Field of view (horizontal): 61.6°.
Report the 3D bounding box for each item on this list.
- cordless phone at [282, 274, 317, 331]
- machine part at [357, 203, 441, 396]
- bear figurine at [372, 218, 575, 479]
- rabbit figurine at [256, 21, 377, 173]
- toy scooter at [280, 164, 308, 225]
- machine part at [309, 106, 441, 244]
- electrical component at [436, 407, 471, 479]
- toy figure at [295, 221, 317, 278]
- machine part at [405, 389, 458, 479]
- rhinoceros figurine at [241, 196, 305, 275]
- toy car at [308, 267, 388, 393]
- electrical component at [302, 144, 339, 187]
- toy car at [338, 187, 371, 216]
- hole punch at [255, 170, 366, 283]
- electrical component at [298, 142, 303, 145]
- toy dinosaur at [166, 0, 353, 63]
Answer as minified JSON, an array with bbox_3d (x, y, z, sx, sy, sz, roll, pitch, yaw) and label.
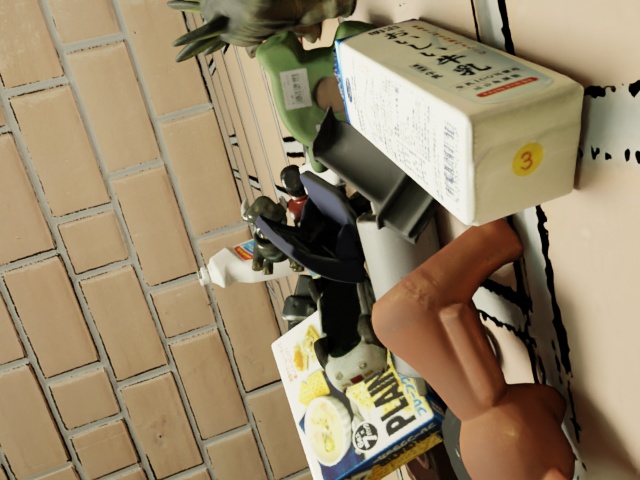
[{"bbox_3d":[0.014,0.148,0.834,0.184,0.147,0.088,-92,11,-49],"label":"cordless phone"},{"bbox_3d":[0.094,0.049,0.548,0.079,0.079,0.243,-151,45,-74],"label":"machine part"},{"bbox_3d":[0.134,0.099,0.409,0.196,0.132,0.120,50,161,14],"label":"bear figurine"},{"bbox_3d":[0.017,-0.160,0.590,0.170,0.121,0.158,-88,-21,-66],"label":"rabbit figurine"},{"bbox_3d":[-0.008,-0.039,0.898,0.184,0.075,0.135,64,-176,2],"label":"toy scooter"},{"bbox_3d":[0.049,-0.062,0.484,0.139,0.084,0.039,39,-163,16],"label":"machine part"},{"bbox_3d":[0.165,0.202,0.498,0.134,0.058,0.115,86,160,-52],"label":"electrical component"},{"bbox_3d":[0.022,0.043,0.792,0.180,0.089,0.082,57,-166,-4],"label":"toy figure"},{"bbox_3d":[0.141,0.263,0.706,0.179,0.056,0.179,162,89,-78],"label":"machine part"},{"bbox_3d":[-0.067,-0.007,0.813,0.190,0.073,0.112,72,-165,-73],"label":"rhinoceros figurine"},{"bbox_3d":[0.031,0.089,0.634,0.056,0.073,0.202,52,-165,-27],"label":"toy car"},{"bbox_3d":[0.006,-0.117,0.784,0.119,0.048,0.075,97,153,-63],"label":"electrical component"},{"bbox_3d":[0.056,-0.027,0.672,0.089,0.053,0.202,53,173,-10],"label":"toy car"},{"bbox_3d":[-0.001,-0.002,0.619,0.115,0.092,0.142,54,168,-34],"label":"hole punch"},{"bbox_3d":[-0.019,-0.188,0.801,0.102,0.045,0.078,127,123,-76],"label":"electrical component"},{"bbox_3d":[-0.070,-0.255,0.557,0.471,0.199,0.105,-166,54,-79],"label":"toy dinosaur"}]
